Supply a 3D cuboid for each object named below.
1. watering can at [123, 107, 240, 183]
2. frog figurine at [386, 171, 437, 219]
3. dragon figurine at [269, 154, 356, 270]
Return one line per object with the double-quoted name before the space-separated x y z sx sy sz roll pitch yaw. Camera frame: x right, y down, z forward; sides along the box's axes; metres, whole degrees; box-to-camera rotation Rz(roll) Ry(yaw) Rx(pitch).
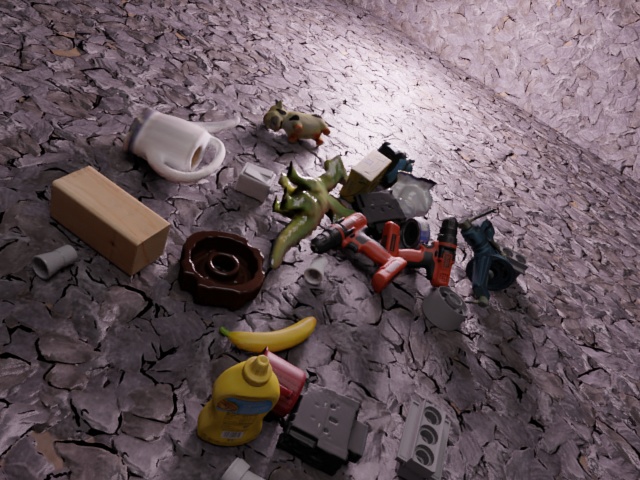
"watering can" -0.332 -0.251 1.255 0.356 0.224 0.102 -75 9 -53
"frog figurine" 0.244 -0.101 1.453 0.162 0.137 0.121 -68 15 -18
"dragon figurine" 0.004 -0.063 1.252 0.241 0.420 0.120 21 -40 -19
